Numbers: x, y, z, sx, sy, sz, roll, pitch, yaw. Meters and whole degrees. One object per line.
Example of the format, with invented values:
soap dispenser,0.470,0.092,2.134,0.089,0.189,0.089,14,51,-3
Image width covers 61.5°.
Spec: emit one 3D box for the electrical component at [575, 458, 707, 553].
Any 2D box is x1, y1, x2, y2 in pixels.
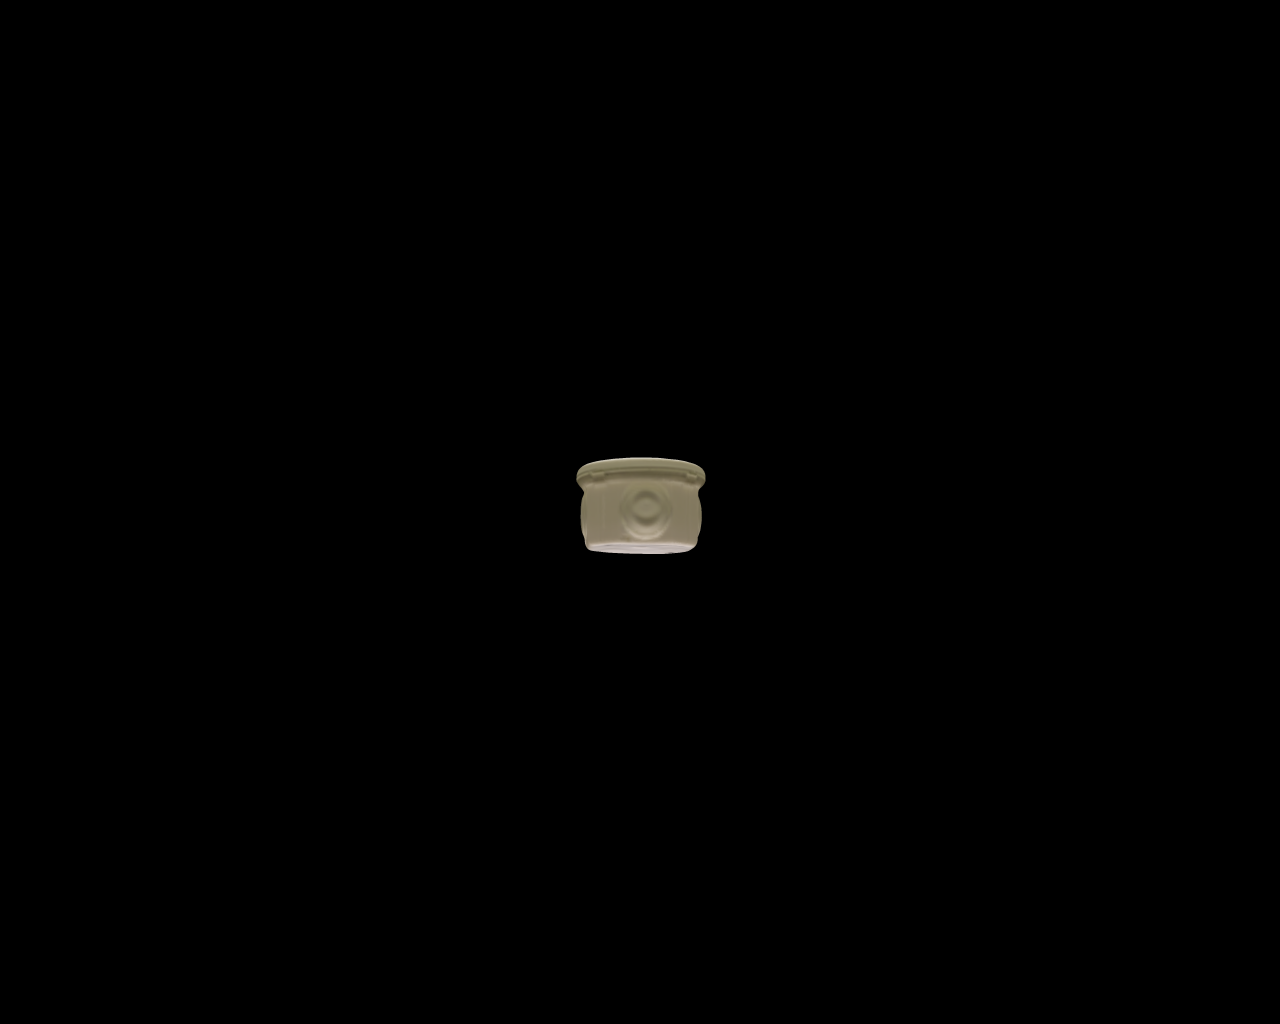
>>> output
electrical component,0.001,-0.003,0.650,0.080,0.051,0.080,0,-7,0
